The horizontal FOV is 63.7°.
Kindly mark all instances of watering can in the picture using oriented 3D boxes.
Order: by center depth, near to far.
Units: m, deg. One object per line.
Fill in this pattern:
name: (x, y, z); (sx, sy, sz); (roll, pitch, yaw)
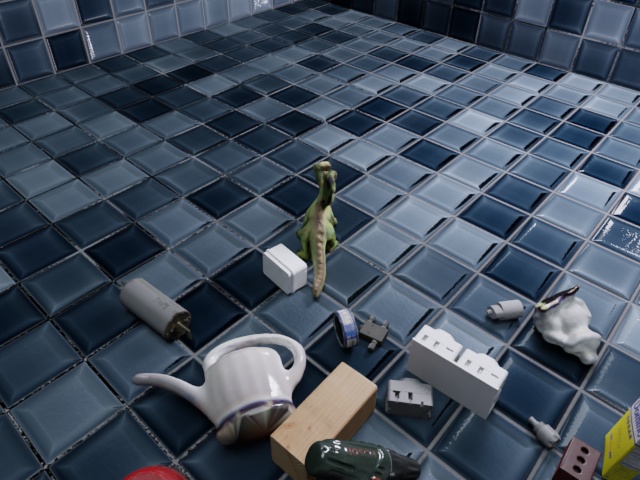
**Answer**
watering can: (-0.186, 0.298, 1.015); (0.349, 0.101, 0.229); (-14, 41, -13)

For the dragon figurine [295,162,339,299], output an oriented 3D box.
dragon figurine: (0.004, -0.068, 1.357); (0.122, 0.237, 0.420); (3, 38, -6)

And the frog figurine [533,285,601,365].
frog figurine: (0.569, 0.203, 1.173); (0.139, 0.121, 0.160); (-21, 80, -36)
